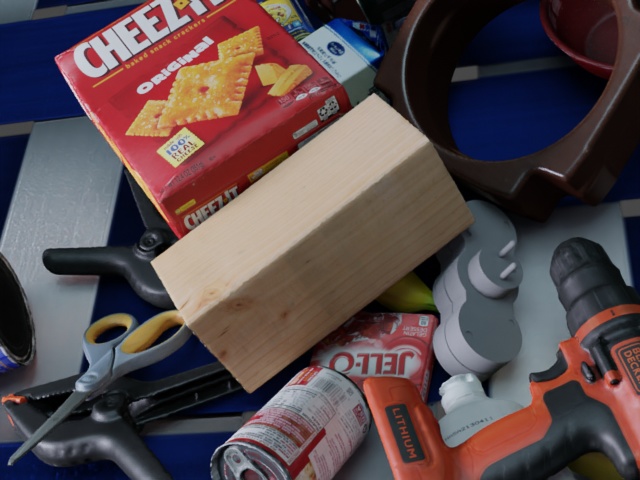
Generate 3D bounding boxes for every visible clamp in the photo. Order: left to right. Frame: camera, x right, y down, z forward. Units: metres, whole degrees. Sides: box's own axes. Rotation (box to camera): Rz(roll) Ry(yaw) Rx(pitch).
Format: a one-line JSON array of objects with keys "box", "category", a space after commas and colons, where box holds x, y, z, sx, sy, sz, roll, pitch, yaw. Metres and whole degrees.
[{"box": [-0.147, 0.138, 0.781, 0.210, 0.036, 0.164, -3, 30, 18], "category": "clamp"}, {"box": [-0.149, 0.015, 0.893, 0.172, 0.039, 0.120, 35, 72, 33], "category": "clamp"}]

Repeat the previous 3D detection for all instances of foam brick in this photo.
[{"box": [0.019, -0.239, 1.020, 0.051, 0.053, 0.078, -32, 52, -8], "category": "foam brick"}]

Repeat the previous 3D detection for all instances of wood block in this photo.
[{"box": [-0.005, 0.001, 0.772, 0.206, 0.090, 0.091, -38, 39, -2], "category": "wood block"}]

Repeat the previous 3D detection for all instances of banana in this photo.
[{"box": [0.051, -0.012, 0.858, 0.069, 0.037, 0.198, -2, 53, -17], "category": "banana"}]

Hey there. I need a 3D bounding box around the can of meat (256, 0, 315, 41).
[{"box": [-0.054, -0.184, 1.000, 0.102, 0.057, 0.084, -25, 54, -2], "category": "can of meat"}]

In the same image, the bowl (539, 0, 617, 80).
[{"box": [0.269, -0.185, 0.903, 0.162, 0.055, 0.162, -8, 53, 11], "category": "bowl"}]

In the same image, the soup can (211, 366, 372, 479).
[{"box": [-0.017, 0.138, 0.721, 0.069, 0.068, 0.102, 17, 33, 26], "category": "soup can"}]

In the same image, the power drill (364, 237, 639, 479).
[{"box": [0.126, 0.093, 0.668, 0.187, 0.057, 0.184, -22, 48, 4], "category": "power drill"}]

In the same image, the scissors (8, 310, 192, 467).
[{"box": [-0.180, 0.102, 0.804, 0.096, 0.016, 0.201, 10, 31, 39], "category": "scissors"}]

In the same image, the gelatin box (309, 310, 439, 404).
[{"box": [0.039, 0.089, 0.787, 0.089, 0.030, 0.073, 3, 56, 19], "category": "gelatin box"}]

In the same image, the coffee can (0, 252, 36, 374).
[{"box": [-0.315, 0.075, 0.859, 0.140, 0.103, 0.103, -19, 52, 2], "category": "coffee can"}]

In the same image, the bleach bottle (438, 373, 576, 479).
[{"box": [0.140, 0.187, 0.667, 0.102, 0.068, 0.251, -22, 50, 1], "category": "bleach bottle"}]

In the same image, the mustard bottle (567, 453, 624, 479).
[{"box": [0.260, 0.127, 0.676, 0.192, 0.058, 0.096, 13, 54, 24], "category": "mustard bottle"}]

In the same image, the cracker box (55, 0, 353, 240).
[{"box": [-0.094, -0.115, 0.850, 0.164, 0.072, 0.214, -33, 52, -9], "category": "cracker box"}]
